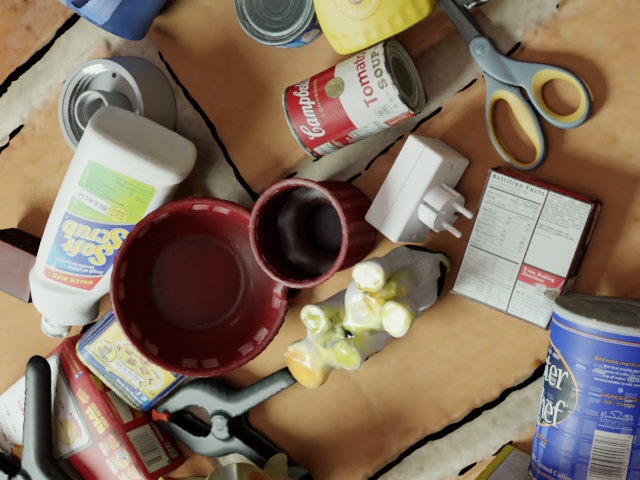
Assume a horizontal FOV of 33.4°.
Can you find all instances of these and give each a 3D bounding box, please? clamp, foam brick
[{"bbox_3d":[-0.079,0.180,1.005,0.172,0.039,0.120,-6,95,32],"label":"clamp"},{"bbox_3d":[-0.290,0.232,1.035,0.165,0.036,0.210,-24,86,29],"label":"clamp"},{"bbox_3d":[-0.305,0.024,1.088,0.078,0.052,0.051,21,105,21],"label":"foam brick"}]

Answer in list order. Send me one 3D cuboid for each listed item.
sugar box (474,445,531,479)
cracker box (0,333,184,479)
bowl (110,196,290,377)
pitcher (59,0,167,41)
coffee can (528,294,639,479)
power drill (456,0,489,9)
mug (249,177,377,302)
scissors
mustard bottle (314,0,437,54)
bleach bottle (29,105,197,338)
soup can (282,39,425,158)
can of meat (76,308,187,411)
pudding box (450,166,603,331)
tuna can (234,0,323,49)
[{"bbox_3d":[0.157,0.215,0.817,0.093,0.176,0.048,25,105,20],"label":"sugar box"},{"bbox_3d":[-0.261,0.215,1.080,0.214,0.072,0.164,-39,78,25],"label":"cracker box"},{"bbox_3d":[-0.110,0.040,0.969,0.162,0.055,0.162,-1,93,-12],"label":"bowl"},{"bbox_3d":[-0.142,-0.300,0.924,0.149,0.144,0.243,47,110,17],"label":"pitcher"},{"bbox_3d":[0.220,0.121,0.816,0.103,0.102,0.140,11,101,24],"label":"coffee can"},{"bbox_3d":[0.157,-0.293,0.823,0.188,0.057,0.184,-19,88,26],"label":"power drill"},{"bbox_3d":[-0.006,0.001,0.923,0.093,0.081,0.117,28,107,20],"label":"mug"},{"bbox_3d":[0.152,-0.156,0.865,0.096,0.016,0.202,-21,87,25],"label":"scissors"},{"bbox_3d":[0.011,-0.251,0.854,0.096,0.058,0.191,-20,113,30],"label":"mustard bottle"},{"bbox_3d":[-0.207,0.000,1.004,0.102,0.068,0.251,26,123,-5],"label":"bleach bottle"},{"bbox_3d":[0.029,-0.119,0.900,0.102,0.068,0.068,-22,87,26],"label":"soup can"},{"bbox_3d":[-0.170,0.104,1.019,0.102,0.057,0.084,45,116,-8],"label":"can of meat"},{"bbox_3d":[0.166,0.006,0.865,0.090,0.039,0.113,23,103,23],"label":"pudding box"},{"bbox_3d":[-0.033,-0.212,0.938,0.086,0.033,0.086,3,98,25],"label":"tuna can"}]
